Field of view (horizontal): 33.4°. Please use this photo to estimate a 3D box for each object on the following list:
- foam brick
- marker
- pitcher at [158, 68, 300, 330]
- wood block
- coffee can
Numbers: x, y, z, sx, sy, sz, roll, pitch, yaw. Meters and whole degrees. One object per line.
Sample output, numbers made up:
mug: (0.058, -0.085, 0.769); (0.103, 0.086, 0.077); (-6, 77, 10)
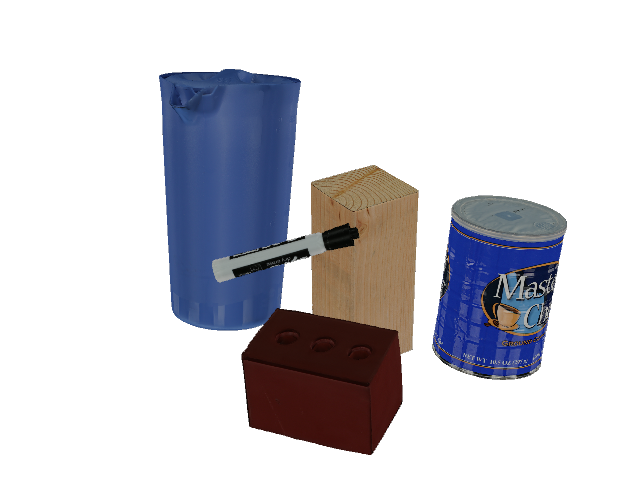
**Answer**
foam brick: (0.002, 0.079, 0.603); (0.078, 0.051, 0.053); (9, 31, 20)
marker: (-0.028, 0.009, 0.859); (0.121, 0.020, 0.020); (-15, -2, 7)
pitcher: (-0.083, -0.044, 1.038); (0.149, 0.243, 0.145); (-2, 15, -17)
wood block: (0.048, 0.032, 1.217); (0.090, 0.206, 0.090); (-17, 32, -28)
coffee can: (0.162, 0.041, 0.975); (0.103, 0.140, 0.103); (5, 21, -2)
